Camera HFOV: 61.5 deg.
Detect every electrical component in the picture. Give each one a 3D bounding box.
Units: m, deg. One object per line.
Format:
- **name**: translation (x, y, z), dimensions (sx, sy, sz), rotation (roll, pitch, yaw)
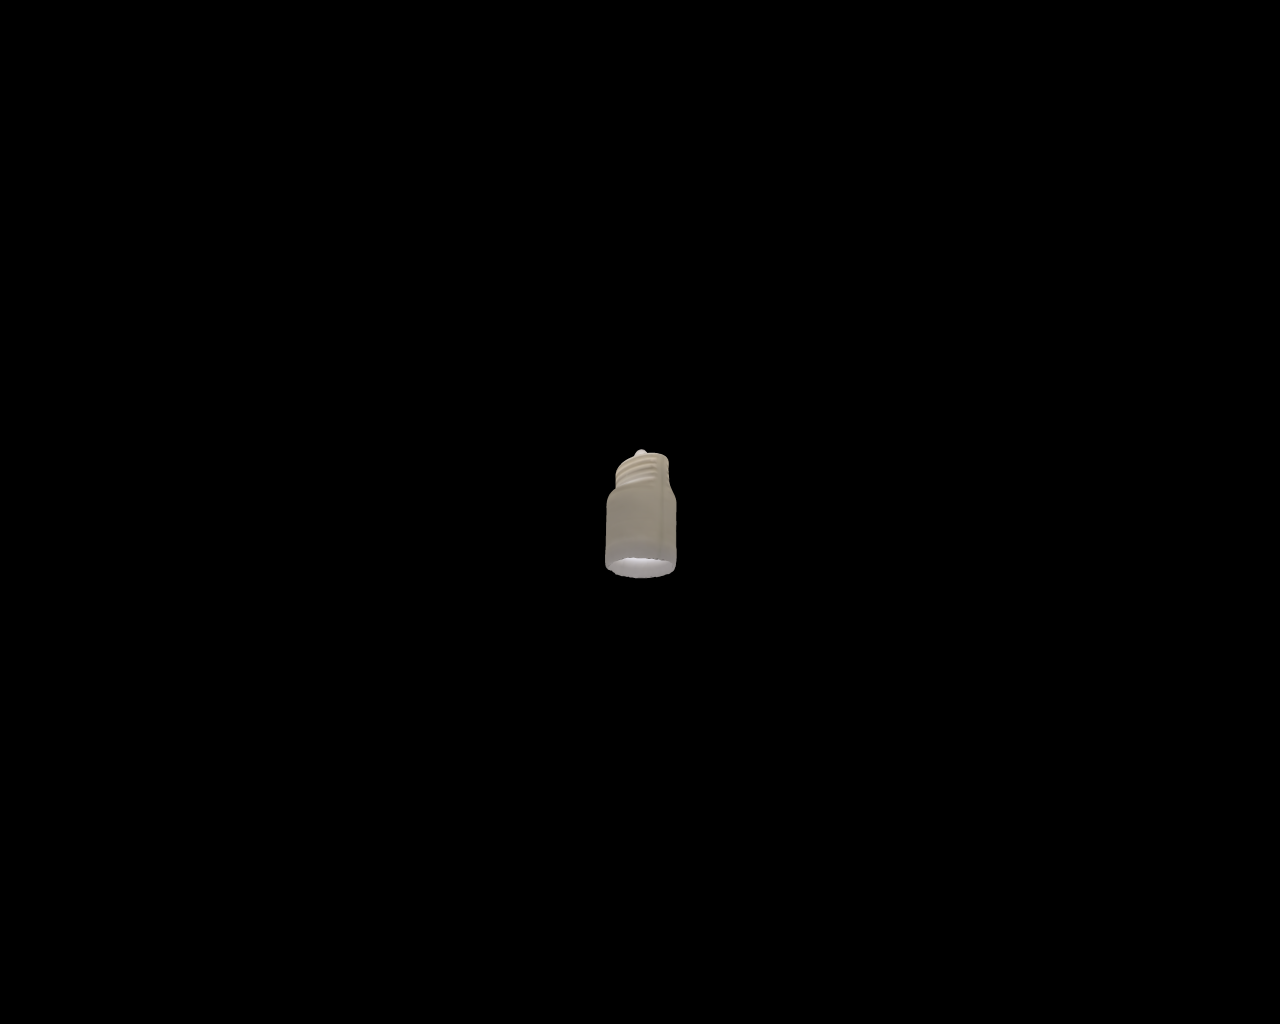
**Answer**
- **electrical component**: translation (0.001, -0.003, 0.650), dimensions (0.043, 0.081, 0.043), rotation (0, -22, 0)
